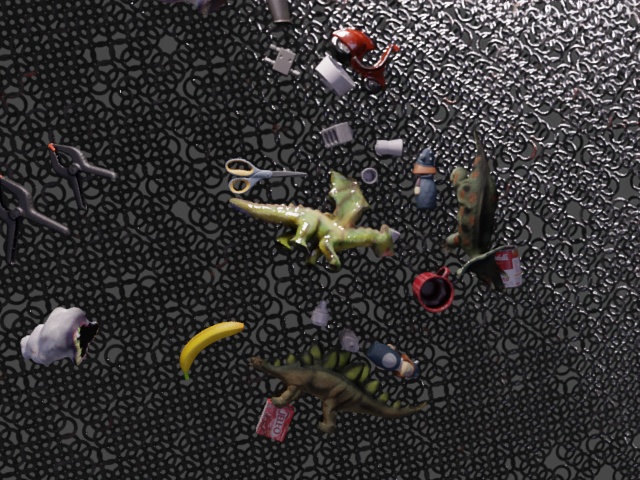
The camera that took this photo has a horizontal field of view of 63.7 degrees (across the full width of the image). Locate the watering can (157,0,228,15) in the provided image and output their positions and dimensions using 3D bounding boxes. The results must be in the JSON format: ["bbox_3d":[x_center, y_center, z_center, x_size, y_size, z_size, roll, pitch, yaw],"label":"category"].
[{"bbox_3d":[-0.262,-0.674,1.189,0.223,0.104,0.348,42,88,-9],"label":"watering can"}]

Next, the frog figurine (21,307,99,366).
[{"bbox_3d":[-0.627,0.224,1.209,0.159,0.120,0.140,3,62,2],"label":"frog figurine"}]

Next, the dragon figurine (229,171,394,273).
[{"bbox_3d":[0.004,-0.064,1.278,0.411,0.120,0.246,36,72,3],"label":"dragon figurine"}]
